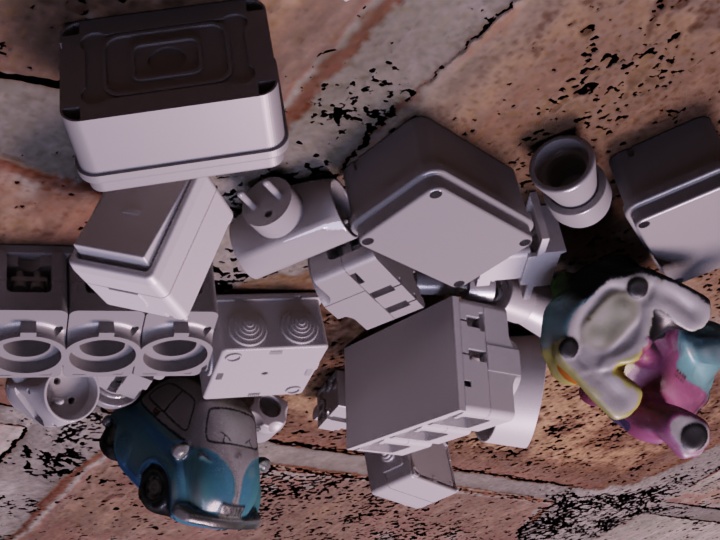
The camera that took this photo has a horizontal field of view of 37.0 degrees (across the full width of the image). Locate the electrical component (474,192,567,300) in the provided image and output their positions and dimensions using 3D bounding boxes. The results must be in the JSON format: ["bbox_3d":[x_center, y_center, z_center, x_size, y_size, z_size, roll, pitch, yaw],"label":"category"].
[{"bbox_3d":[0.112,-0.015,0.789,0.064,0.042,0.081,-6,147,-7],"label":"electrical component"}]

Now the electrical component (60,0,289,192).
[{"bbox_3d":[-0.099,-0.092,0.575,0.113,0.078,0.057,-9,144,-4],"label":"electrical component"}]

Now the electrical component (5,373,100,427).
[{"bbox_3d":[-0.242,0.076,0.809,0.077,0.043,0.079,-2,124,51],"label":"electrical component"}]

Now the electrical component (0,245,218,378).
[{"bbox_3d":[-0.182,0.034,0.758,0.150,0.061,0.089,1,145,-18],"label":"electrical component"}]

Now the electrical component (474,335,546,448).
[{"bbox_3d":[0.132,0.104,0.931,0.064,0.099,0.099,4,145,-11],"label":"electrical component"}]

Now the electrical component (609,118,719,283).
[{"bbox_3d":[0.234,-0.046,0.765,0.078,0.057,0.113,-24,145,19],"label":"electrical component"}]

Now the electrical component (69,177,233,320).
[{"bbox_3d":[-0.125,-0.028,0.659,0.062,0.096,0.061,10,154,23],"label":"electrical component"}]

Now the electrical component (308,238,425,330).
[{"bbox_3d":[0.000,0.000,0.771,0.056,0.050,0.089,-23,146,17],"label":"electrical component"}]

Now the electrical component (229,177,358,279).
[{"bbox_3d":[-0.052,-0.035,0.708,0.077,0.043,0.079,-22,145,16],"label":"electrical component"}]

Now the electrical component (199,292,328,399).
[{"bbox_3d":[-0.078,0.061,0.841,0.100,0.048,0.099,-1,148,-21],"label":"electrical component"}]

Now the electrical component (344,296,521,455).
[{"bbox_3d":[0.055,0.089,0.858,0.062,0.089,0.150,12,155,-32],"label":"electrical component"}]

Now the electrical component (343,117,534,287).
[{"bbox_3d":[0.053,-0.042,0.717,0.078,0.057,0.113,-34,141,31],"label":"electrical component"}]

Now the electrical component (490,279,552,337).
[{"bbox_3d":[0.132,0.027,0.863,0.065,0.044,0.044,19,137,-31],"label":"electrical component"}]

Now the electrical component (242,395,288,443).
[{"bbox_3d":[-0.094,0.134,0.954,0.043,0.043,0.062,11,142,-31],"label":"electrical component"}]

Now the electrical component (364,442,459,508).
[{"bbox_3d":[0.043,0.194,1.070,0.061,0.061,0.096,-30,143,27],"label":"electrical component"}]

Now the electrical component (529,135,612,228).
[{"bbox_3d":[0.144,-0.059,0.730,0.045,0.045,0.055,-22,146,16],"label":"electrical component"}]

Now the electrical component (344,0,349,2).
[{"bbox_3d":[0.005,-0.164,0.519,0.047,0.055,0.055,-20,147,6],"label":"electrical component"}]

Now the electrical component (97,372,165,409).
[{"bbox_3d":[-0.187,0.077,0.834,0.066,0.048,0.055,23,136,-17],"label":"electrical component"}]

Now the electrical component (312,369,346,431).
[{"bbox_3d":[-0.004,0.120,0.959,0.055,0.048,0.066,14,140,-22],"label":"electrical component"}]
